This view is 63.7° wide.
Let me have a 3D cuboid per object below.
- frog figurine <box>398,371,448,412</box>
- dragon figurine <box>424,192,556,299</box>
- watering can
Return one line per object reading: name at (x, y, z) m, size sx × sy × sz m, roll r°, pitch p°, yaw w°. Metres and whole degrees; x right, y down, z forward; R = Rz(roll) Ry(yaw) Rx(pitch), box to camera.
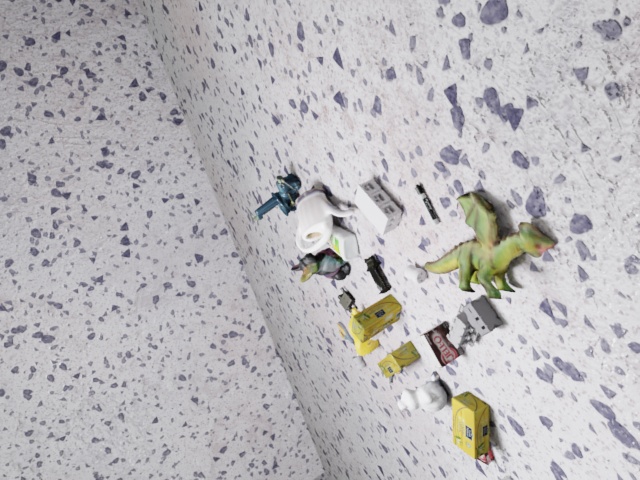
frog figurine at (0.349, 0.541, 1.746) m, size 0.124 × 0.161 × 0.134 m, roll 55°, pitch 156°, yaw 18°
dragon figurine at (0.375, 0.004, 1.240) m, size 0.412 × 0.123 × 0.241 m, roll 16°, pitch 111°, yaw 59°
watering can at (0.006, -0.095, 1.888) m, size 0.342 × 0.104 × 0.229 m, roll -40°, pitch 52°, yaw 43°
